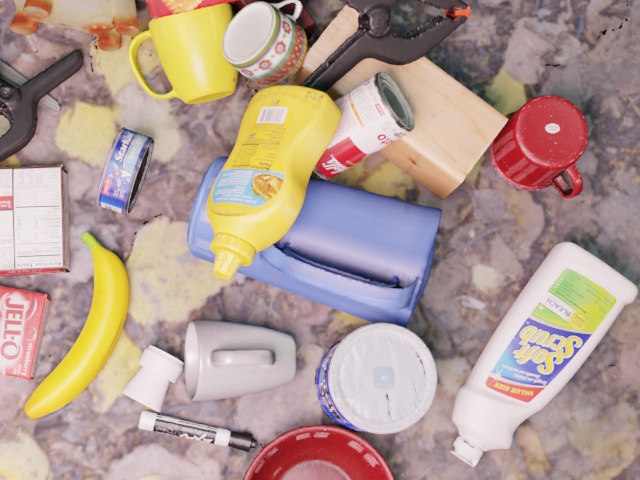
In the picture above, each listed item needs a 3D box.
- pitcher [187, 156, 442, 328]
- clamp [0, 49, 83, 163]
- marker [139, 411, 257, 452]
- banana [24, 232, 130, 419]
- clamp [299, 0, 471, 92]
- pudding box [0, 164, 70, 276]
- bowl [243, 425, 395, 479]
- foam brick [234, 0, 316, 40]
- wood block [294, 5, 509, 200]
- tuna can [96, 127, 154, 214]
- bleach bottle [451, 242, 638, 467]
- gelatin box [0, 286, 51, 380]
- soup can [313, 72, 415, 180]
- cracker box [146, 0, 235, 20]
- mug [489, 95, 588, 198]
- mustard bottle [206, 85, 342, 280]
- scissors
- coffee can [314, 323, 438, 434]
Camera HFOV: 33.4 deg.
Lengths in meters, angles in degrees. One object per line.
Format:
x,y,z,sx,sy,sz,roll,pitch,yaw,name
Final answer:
-0.007,0.001,1.069,0.243,0.149,0.145,17,66,3,pitcher
-0.333,-0.153,1.101,0.120,0.039,0.171,24,63,-2,clamp
-0.124,0.196,1.091,0.121,0.020,0.020,13,79,-4,marker
-0.238,0.094,1.091,0.070,0.037,0.198,14,78,13,banana
0.048,-0.208,1.061,0.209,0.036,0.164,-3,109,-18,clamp
-0.306,-0.019,1.100,0.090,0.039,0.113,-2,82,-7,pudding box
-0.003,0.267,1.072,0.162,0.055,0.162,1,80,-6,bowl
-0.050,-0.243,1.156,0.051,0.053,0.078,-37,87,-10,foam brick
0.082,-0.145,1.133,0.206,0.091,0.090,37,79,1,wood block
-0.199,-0.070,1.095,0.033,0.086,0.086,19,79,-4,tuna can
0.223,0.129,1.116,0.102,0.068,0.250,35,81,1,bleach bottle
-0.319,0.092,1.083,0.073,0.030,0.089,10,80,-4,gelatin box
0.034,-0.113,1.055,0.102,0.068,0.068,-29,83,23,soup can
-0.090,-0.307,1.107,0.213,0.164,0.072,-15,126,-10,cracker box
0.243,-0.096,1.145,0.093,0.081,0.117,-30,85,-10,mug
-0.054,-0.051,0.987,0.096,0.058,0.191,7,64,36,mustard bottle
-0.357,-0.214,1.139,0.201,0.016,0.096,20,77,-5,scissors
0.052,0.139,1.056,0.102,0.140,0.103,1,80,-6,coffee can
